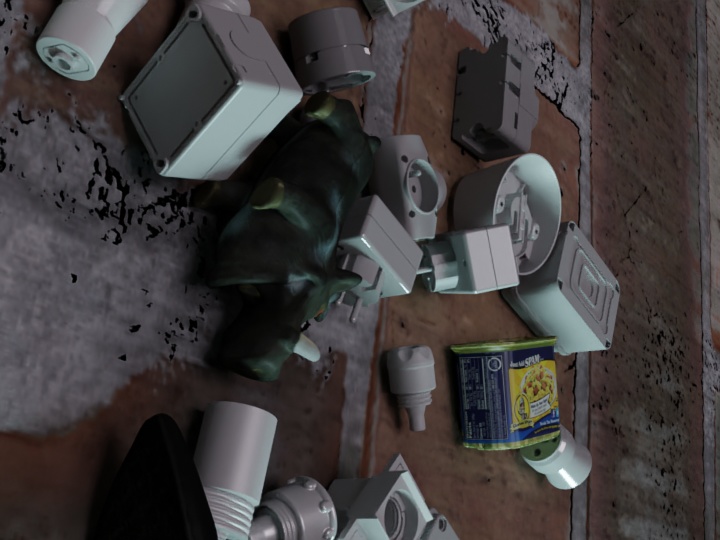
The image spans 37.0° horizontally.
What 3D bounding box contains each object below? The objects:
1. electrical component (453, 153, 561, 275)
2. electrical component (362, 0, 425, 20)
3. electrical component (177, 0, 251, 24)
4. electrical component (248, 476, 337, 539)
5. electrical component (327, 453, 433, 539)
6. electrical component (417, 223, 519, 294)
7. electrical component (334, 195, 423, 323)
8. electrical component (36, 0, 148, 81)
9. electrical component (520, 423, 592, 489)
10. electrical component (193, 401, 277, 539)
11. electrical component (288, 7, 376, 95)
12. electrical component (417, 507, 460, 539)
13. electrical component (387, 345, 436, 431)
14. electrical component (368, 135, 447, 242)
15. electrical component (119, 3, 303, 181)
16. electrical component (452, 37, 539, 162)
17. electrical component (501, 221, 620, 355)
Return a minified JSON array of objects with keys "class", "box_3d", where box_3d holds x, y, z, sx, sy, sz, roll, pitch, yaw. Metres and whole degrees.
[{"class":"electrical component","box_3d":[0.125,-0.044,0.904,0.099,0.064,0.099,15,70,-50]},{"class":"electrical component","box_3d":[0.017,-0.263,0.809,0.121,0.079,0.063,58,21,-27]},{"class":"electrical component","box_3d":[-0.094,-0.150,0.663,0.040,0.040,0.046,43,56,-39]},{"class":"electrical component","box_3d":[-0.048,0.155,0.655,0.062,0.048,0.048,-11,91,-46]},{"class":"electrical component","box_3d":[0.005,0.163,0.705,0.081,0.064,0.042,-49,119,-46]},{"class":"electrical component","box_3d":[0.068,-0.005,0.823,0.076,0.083,0.047,-11,92,-14]},{"class":"electrical component","box_3d":[0.000,0.000,0.746,0.065,0.047,0.076,49,46,-35]},{"class":"electrical component","box_3d":[-0.148,-0.137,0.588,0.044,0.044,0.065,44,55,-38]},{"class":"electrical component","box_3d":[0.170,0.159,0.936,0.055,0.045,0.045,42,51,-38]},{"class":"electrical component","box_3d":[-0.077,0.121,0.623,0.043,0.043,0.081,36,56,-43]},{"class":"electrical component","box_3d":[-0.021,-0.152,0.747,0.055,0.055,0.047,-11,88,-53]},{"class":"electrical component","box_3d":[0.036,0.238,0.736,0.108,0.056,0.108,59,42,-26]},{"class":"electrical component","box_3d":[0.039,0.087,0.790,0.035,0.035,0.061,-7,91,-53]},{"class":"electrical component","box_3d":[0.040,-0.060,0.813,0.079,0.044,0.077,-6,88,-53]},{"class":"electrical component","box_3d":[-0.087,-0.095,0.621,0.061,0.096,0.061,0,54,-52]},{"class":"electrical component","box_3d":[0.118,-0.144,0.928,0.056,0.050,0.089,29,61,-46]},{"class":"electrical component","box_3d":[0.182,0.018,0.971,0.113,0.057,0.078,46,49,-37]}]
